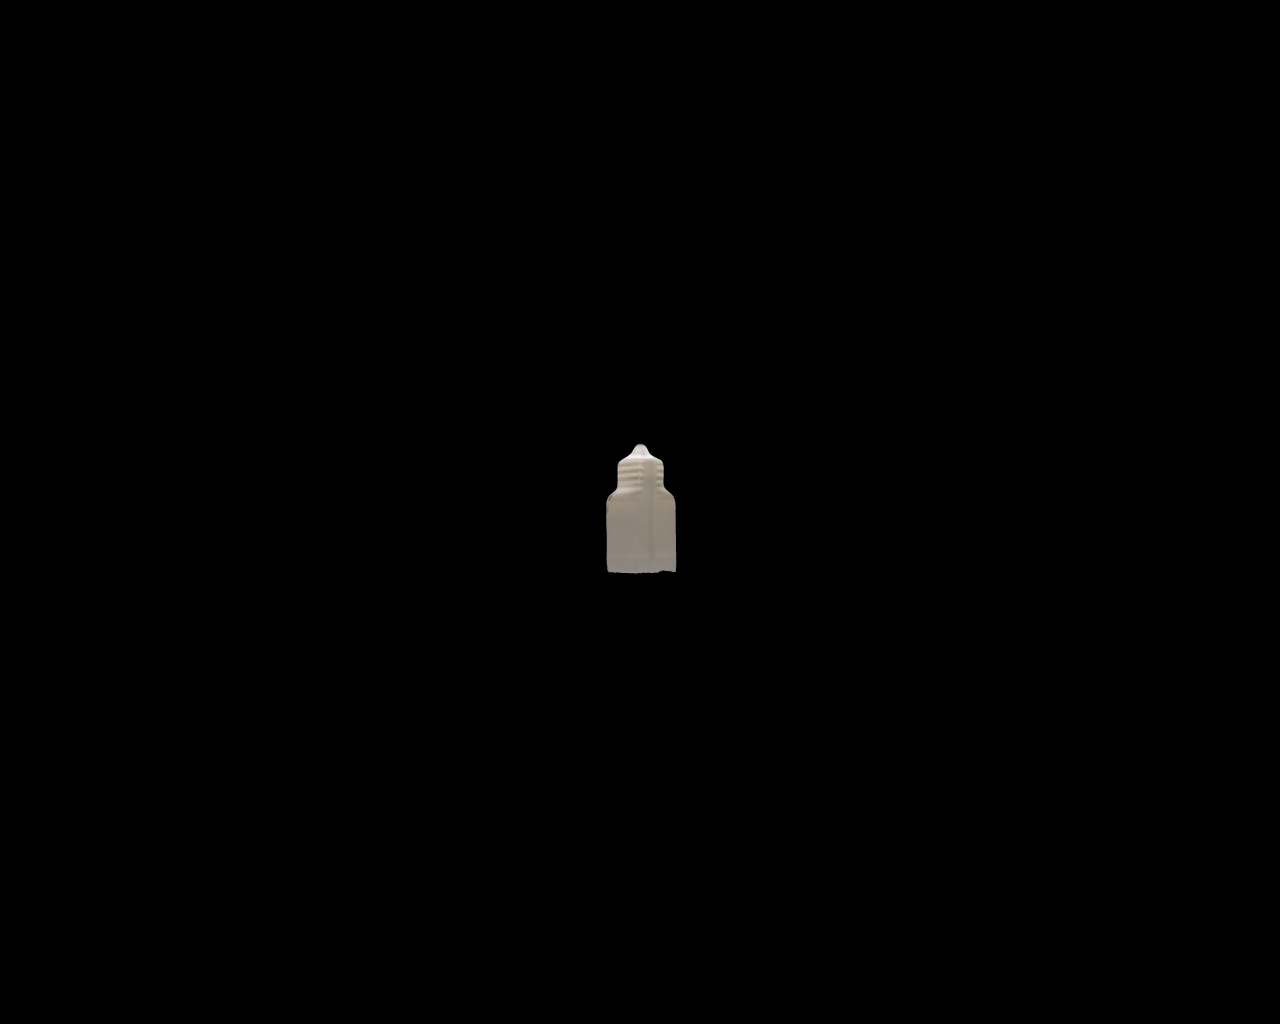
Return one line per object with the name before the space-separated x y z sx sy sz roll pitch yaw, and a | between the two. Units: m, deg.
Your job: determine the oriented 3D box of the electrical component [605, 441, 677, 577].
electrical component | 0.001 -0.003 0.650 0.043 0.081 0.043 0 0 0
